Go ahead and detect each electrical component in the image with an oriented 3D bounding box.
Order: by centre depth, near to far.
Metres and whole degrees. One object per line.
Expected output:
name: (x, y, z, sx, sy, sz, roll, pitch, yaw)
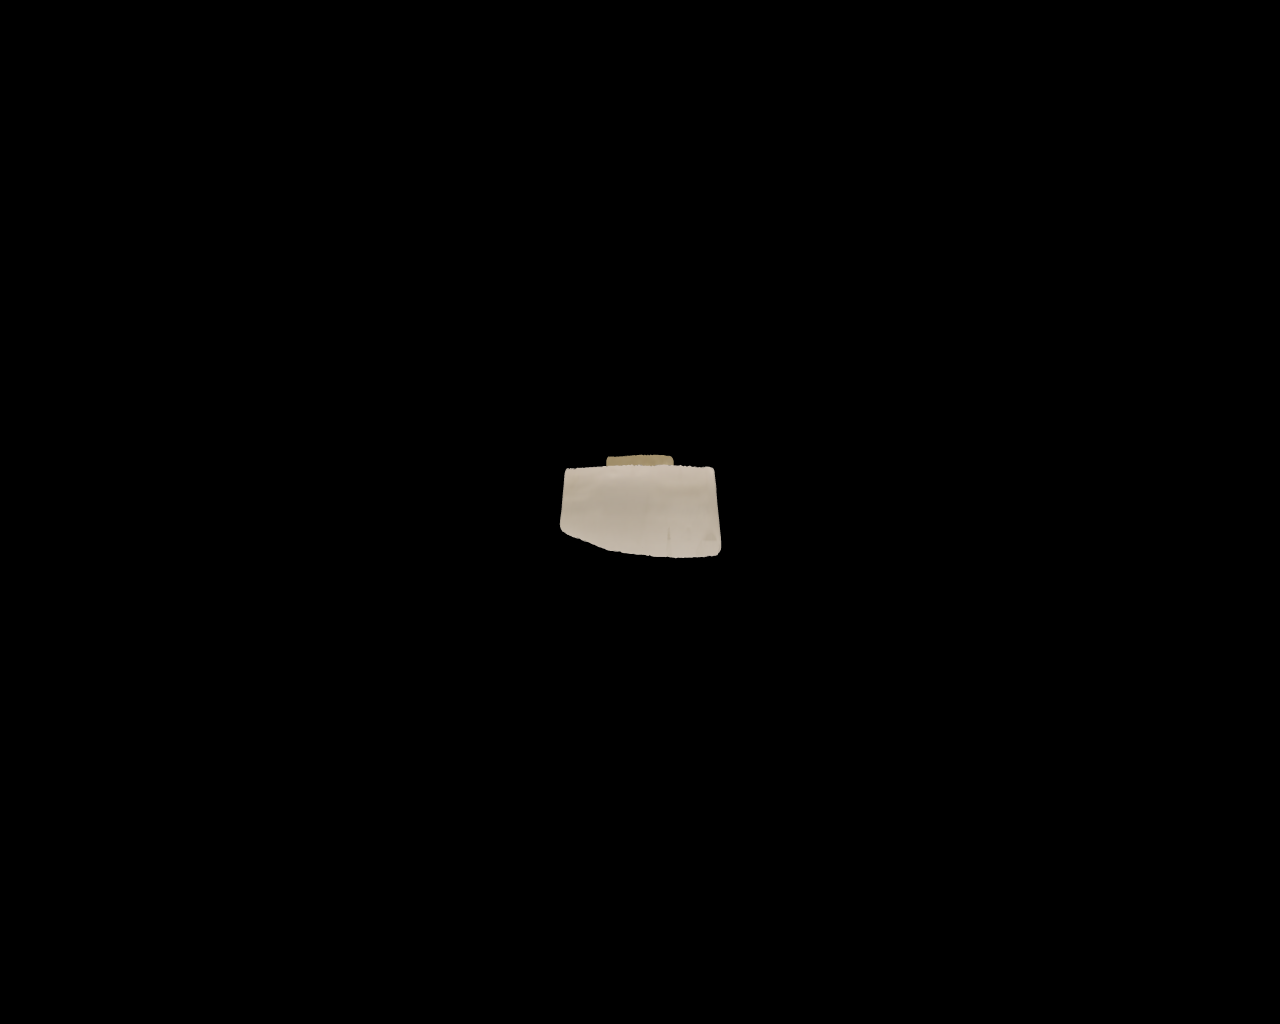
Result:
electrical component: (0.001, -0.003, 0.650, 0.099, 0.064, 0.099, 0, 0, 0)
